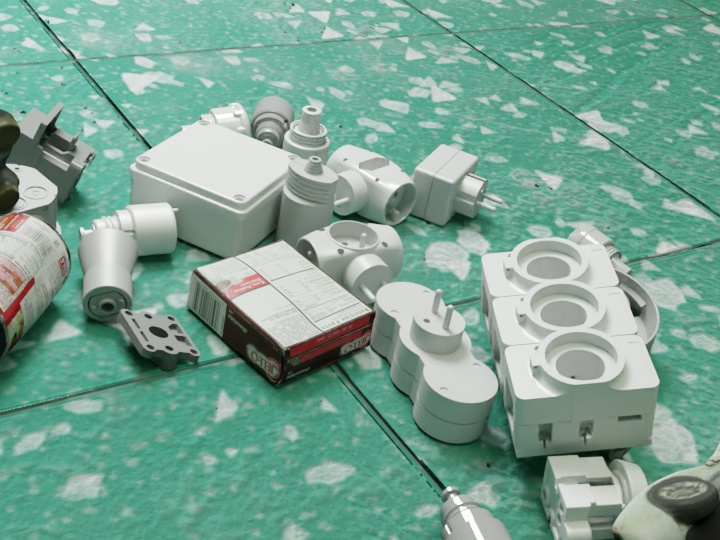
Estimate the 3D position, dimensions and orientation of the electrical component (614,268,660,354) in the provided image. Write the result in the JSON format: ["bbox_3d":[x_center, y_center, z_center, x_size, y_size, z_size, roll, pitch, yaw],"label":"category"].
[{"bbox_3d":[0.182,0.043,0.840,0.099,0.064,0.099,6,47,-6],"label":"electrical component"}]

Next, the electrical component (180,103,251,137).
[{"bbox_3d":[-0.135,-0.128,0.998,0.062,0.048,0.048,-10,38,-18],"label":"electrical component"}]

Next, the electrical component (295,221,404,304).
[{"bbox_3d":[0.000,0.000,0.844,0.077,0.044,0.079,-10,38,-29],"label":"electrical component"}]

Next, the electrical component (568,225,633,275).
[{"bbox_3d":[0.211,-0.012,0.939,0.035,0.035,0.061,-18,46,-38],"label":"electrical component"}]

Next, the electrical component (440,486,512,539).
[{"bbox_3d":[0.067,0.158,0.628,0.040,0.040,0.078,-2,35,-20],"label":"electrical component"}]

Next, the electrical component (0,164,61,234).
[{"bbox_3d":[-0.268,-0.041,0.814,0.080,0.051,0.080,8,33,-5],"label":"electrical component"}]

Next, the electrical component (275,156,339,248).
[{"bbox_3d":[-0.043,-0.055,0.881,0.043,0.081,0.043,8,33,-5],"label":"electrical component"}]

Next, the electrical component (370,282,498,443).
[{"bbox_3d":[0.053,0.049,0.759,0.052,0.073,0.138,-4,36,-23],"label":"electrical component"}]

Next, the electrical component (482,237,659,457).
[{"bbox_3d":[0.138,0.047,0.732,0.089,0.061,0.150,-5,38,0],"label":"electrical component"}]

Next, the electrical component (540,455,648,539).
[{"bbox_3d":[0.148,0.143,0.673,0.055,0.048,0.066,-2,34,-7],"label":"electrical component"}]

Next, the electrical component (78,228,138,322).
[{"bbox_3d":[-0.183,0.006,0.781,0.044,0.044,0.065,2,39,-14],"label":"electrical component"}]

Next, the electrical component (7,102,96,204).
[{"bbox_3d":[-0.255,-0.091,0.880,0.064,0.081,0.042,32,31,-11],"label":"electrical component"}]

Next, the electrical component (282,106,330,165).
[{"bbox_3d":[-0.049,-0.120,0.995,0.043,0.062,0.043,8,33,-5],"label":"electrical component"}]

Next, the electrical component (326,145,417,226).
[{"bbox_3d":[-0.003,-0.071,0.952,0.077,0.043,0.079,35,40,32],"label":"electrical component"}]

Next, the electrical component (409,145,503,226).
[{"bbox_3d":[0.092,-0.071,0.979,0.077,0.047,0.066,23,34,16],"label":"electrical component"}]

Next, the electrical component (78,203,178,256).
[{"bbox_3d":[-0.179,-0.030,0.837,0.078,0.040,0.040,-6,37,-26],"label":"electrical component"}]

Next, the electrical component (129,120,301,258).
[{"bbox_3d":[-0.119,-0.069,0.899,0.109,0.056,0.108,22,34,16],"label":"electrical component"}]

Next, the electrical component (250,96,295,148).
[{"bbox_3d":[-0.085,-0.135,1.026,0.040,0.040,0.078,10,33,-4],"label":"electrical component"}]
